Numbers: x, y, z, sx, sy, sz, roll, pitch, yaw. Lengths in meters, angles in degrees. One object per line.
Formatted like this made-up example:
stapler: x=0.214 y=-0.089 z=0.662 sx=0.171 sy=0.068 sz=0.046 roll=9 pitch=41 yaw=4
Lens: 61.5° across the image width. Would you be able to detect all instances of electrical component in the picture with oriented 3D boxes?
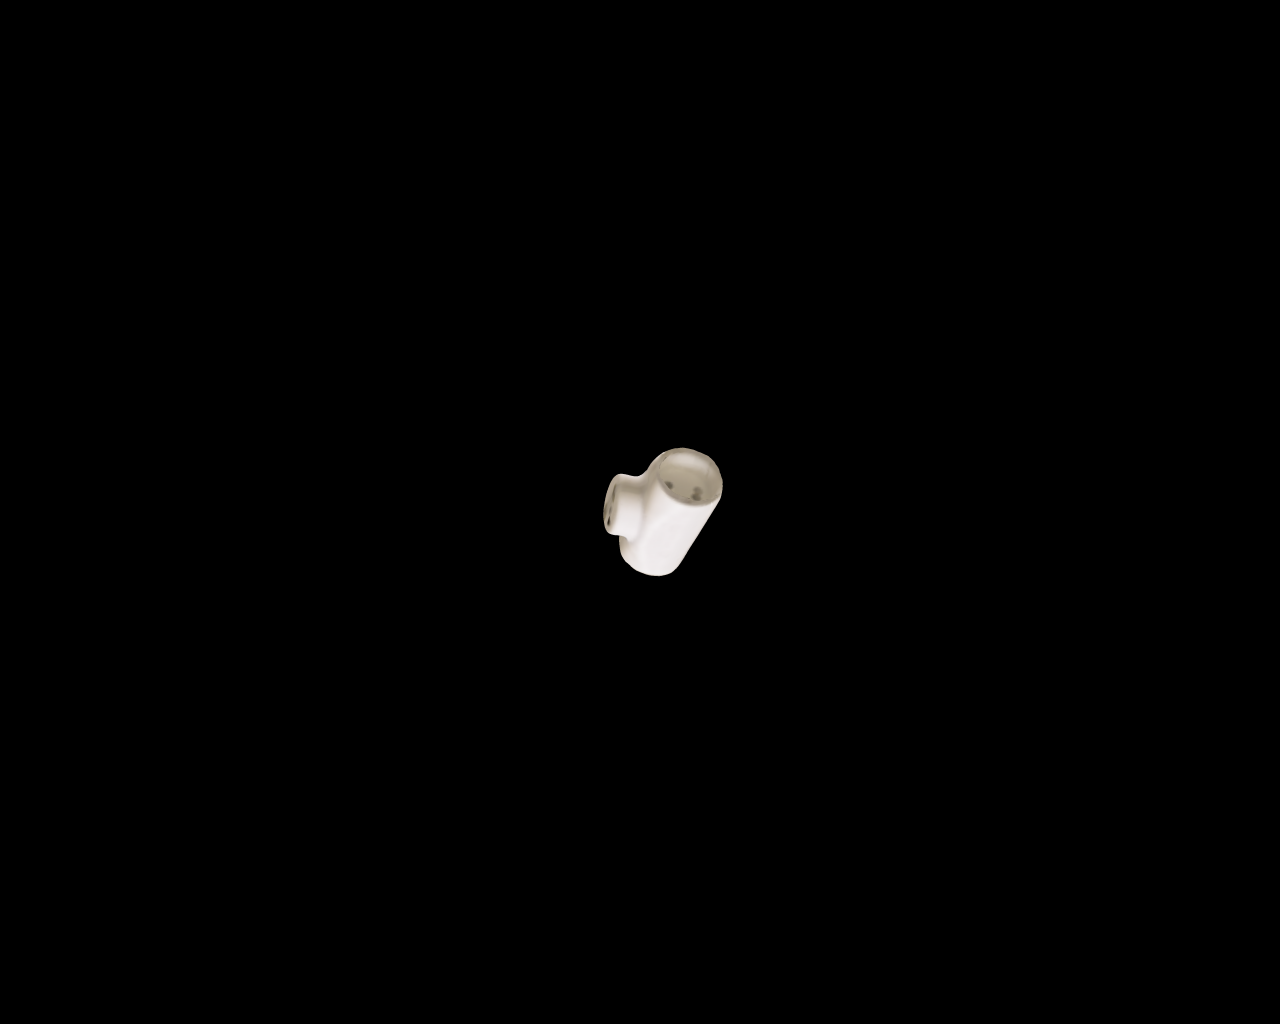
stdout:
electrical component: x=0.001 y=-0.003 z=0.650 sx=0.079 sy=0.044 sz=0.077 roll=11 pitch=-39 yaw=-14
